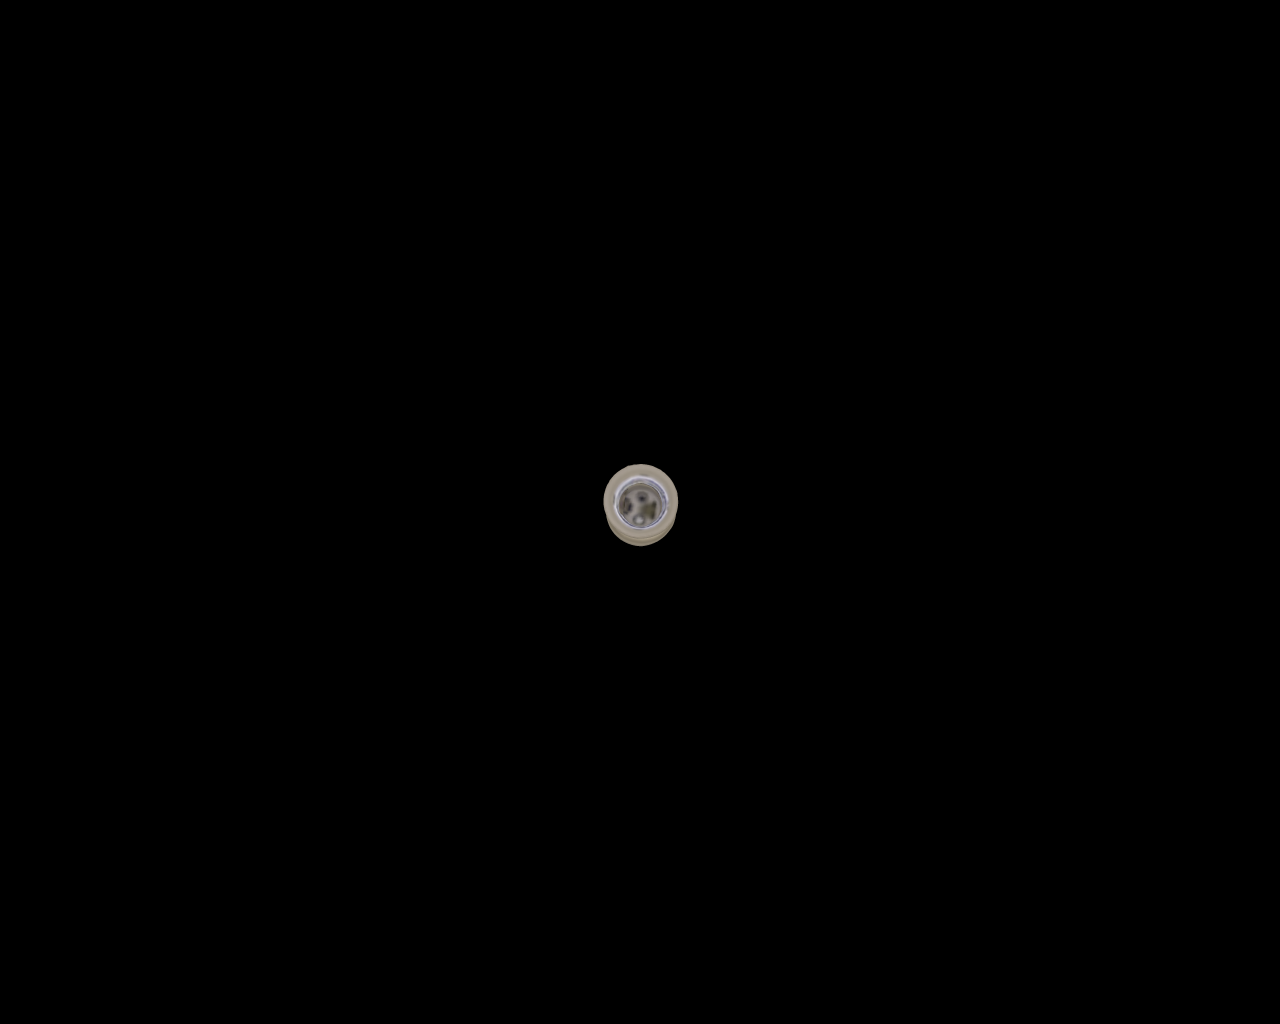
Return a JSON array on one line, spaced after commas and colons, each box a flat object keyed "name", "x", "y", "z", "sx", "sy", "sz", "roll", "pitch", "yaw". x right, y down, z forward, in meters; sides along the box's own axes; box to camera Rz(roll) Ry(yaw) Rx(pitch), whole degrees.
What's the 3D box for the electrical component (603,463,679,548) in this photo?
[{"name": "electrical component", "x": 0.001, "y": -0.003, "z": 0.650, "sx": 0.045, "sy": 0.045, "sz": 0.055, "roll": 0, "pitch": -9, "yaw": 0}]
